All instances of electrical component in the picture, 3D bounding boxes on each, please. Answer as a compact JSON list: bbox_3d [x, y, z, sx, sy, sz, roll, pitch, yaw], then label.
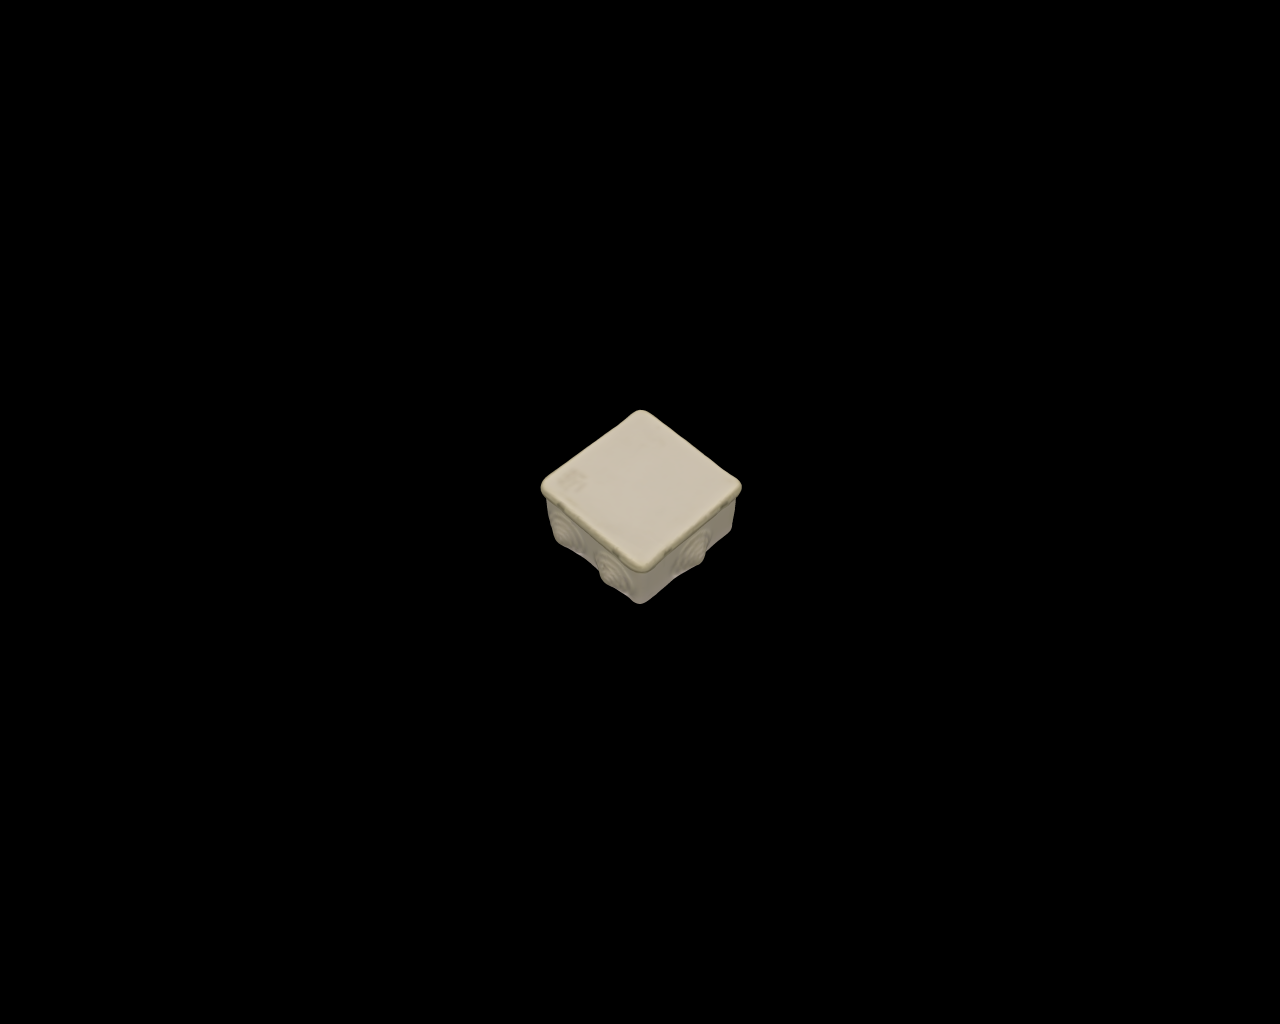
[{"bbox_3d":[0.001,-0.003,0.650,0.100,0.048,0.100,-39,63,-25],"label":"electrical component"}]
